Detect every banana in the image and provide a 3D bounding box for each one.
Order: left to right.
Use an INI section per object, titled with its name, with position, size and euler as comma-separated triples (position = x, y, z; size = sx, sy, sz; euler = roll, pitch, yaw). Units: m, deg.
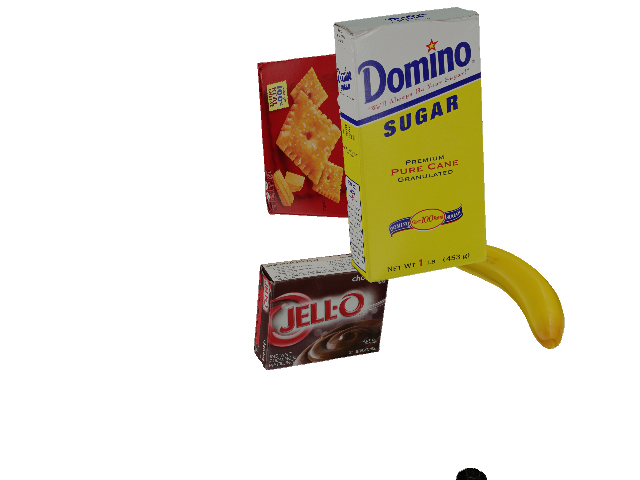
[banana]
position = 0.188, 0.047, 1.063
size = 0.069, 0.037, 0.198
euler = -33, 37, -16

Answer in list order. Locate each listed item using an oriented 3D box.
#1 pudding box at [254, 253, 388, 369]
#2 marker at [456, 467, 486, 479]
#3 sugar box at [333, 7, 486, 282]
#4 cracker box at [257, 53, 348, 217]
[pudding box]
position = 0.000, 0.060, 0.936
size = 0.113, 0.090, 0.039
euler = -8, 33, -23
[marker]
position = 0.091, 0.190, 0.681
size = 0.020, 0.121, 0.020
euler = 1, 36, -1
[sugar box]
position = 0.064, -0.066, 0.735
size = 0.093, 0.176, 0.048
euler = -11, 22, -14
[cracker box]
position = 0.033, -0.105, 1.072
size = 0.214, 0.164, 0.071
euler = 4, 10, 45
